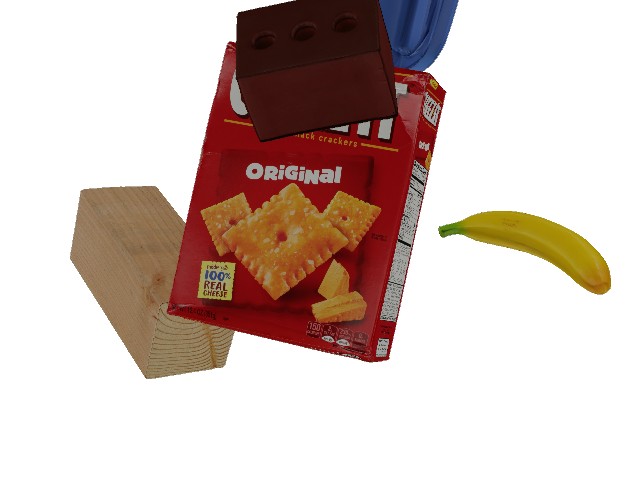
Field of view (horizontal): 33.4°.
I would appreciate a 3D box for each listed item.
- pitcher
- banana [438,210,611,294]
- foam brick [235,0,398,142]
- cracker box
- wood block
[{"bbox_3d":[0.050,-0.204,0.992,0.145,0.243,0.149,10,16,3],"label":"pitcher"},{"bbox_3d":[0.208,0.007,1.026,0.069,0.037,0.198,-39,37,-27],"label":"banana"},{"bbox_3d":[-0.002,-0.093,0.565,0.078,0.053,0.051,-10,-36,11],"label":"foam brick"},{"bbox_3d":[-0.010,-0.030,0.803,0.164,0.214,0.072,12,-2,17],"label":"cracker box"},{"bbox_3d":[-0.171,0.036,1.078,0.090,0.091,0.206,-5,35,-35],"label":"wood block"}]
